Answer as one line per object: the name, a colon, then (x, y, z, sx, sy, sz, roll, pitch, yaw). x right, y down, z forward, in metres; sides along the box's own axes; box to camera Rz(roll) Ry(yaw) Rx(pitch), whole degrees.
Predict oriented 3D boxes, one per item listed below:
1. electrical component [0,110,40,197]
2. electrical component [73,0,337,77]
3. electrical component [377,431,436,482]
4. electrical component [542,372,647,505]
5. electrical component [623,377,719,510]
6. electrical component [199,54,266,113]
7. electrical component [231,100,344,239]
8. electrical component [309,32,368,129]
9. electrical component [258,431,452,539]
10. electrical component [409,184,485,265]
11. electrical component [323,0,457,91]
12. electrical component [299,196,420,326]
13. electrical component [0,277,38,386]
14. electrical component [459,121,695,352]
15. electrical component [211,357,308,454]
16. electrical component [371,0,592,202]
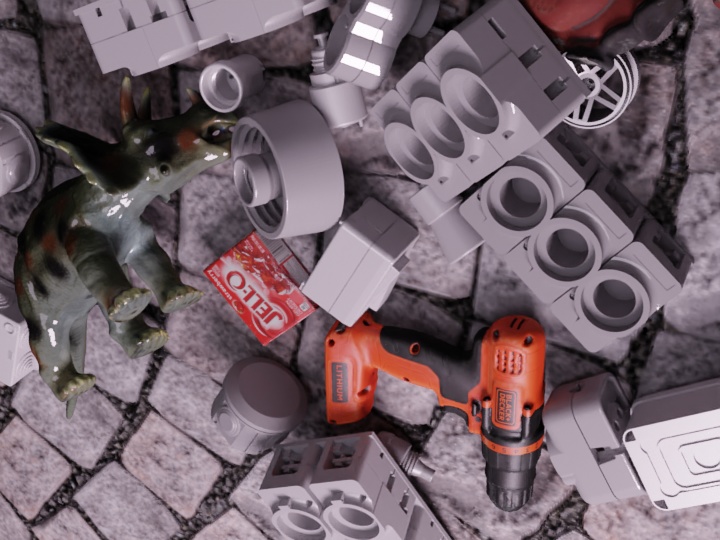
electrical component: (-0.346, -0.106, 1.010, 0.080, 0.051, 0.080, 11, 118, 21)
electrical component: (-0.105, -0.203, 0.813, 0.186, 0.105, 0.060, -11, 109, 30)
electrical component: (0.038, 0.171, 0.965, 0.061, 0.035, 0.035, 26, 122, 10)
electrical component: (0.189, 0.137, 0.863, 0.059, 0.054, 0.095, -22, 103, 32)
electrical component: (0.268, 0.128, 0.818, 0.113, 0.057, 0.078, -20, 104, 32)
electrical component: (-0.102, -0.153, 0.871, 0.040, 0.046, 0.040, 11, 118, 21)
electrical component: (-0.065, -0.076, 0.851, 0.108, 0.060, 0.108, 40, 138, 48)
electrical component: (-0.021, -0.146, 0.838, 0.040, 0.040, 0.078, -5, 111, 28)
electrical component: (0.003, 0.233, 0.962, 0.105, 0.060, 0.186, -13, 126, 31)
electrical component: (0.069, -0.043, 0.844, 0.044, 0.044, 0.065, -37, 90, 34)
electrical component: (0.034, -0.192, 0.783, 0.074, 0.052, 0.138, 16, 122, -21)
electrical component: (0.000, 0.000, 0.885, 0.061, 0.062, 0.096, 37, 124, 6)
electrical component: (-0.373, 0.060, 1.105, 0.100, 0.048, 0.099, 26, 123, 12)
electrical component: (0.159, -0.024, 0.796, 0.150, 0.062, 0.089, 47, 124, -1)
electrical component: (-0.093, 0.123, 0.980, 0.080, 0.080, 0.051, 39, 129, 5)
electrical component: (0.076, -0.114, 0.751, 0.089, 0.062, 0.150, 50, 156, -3)
